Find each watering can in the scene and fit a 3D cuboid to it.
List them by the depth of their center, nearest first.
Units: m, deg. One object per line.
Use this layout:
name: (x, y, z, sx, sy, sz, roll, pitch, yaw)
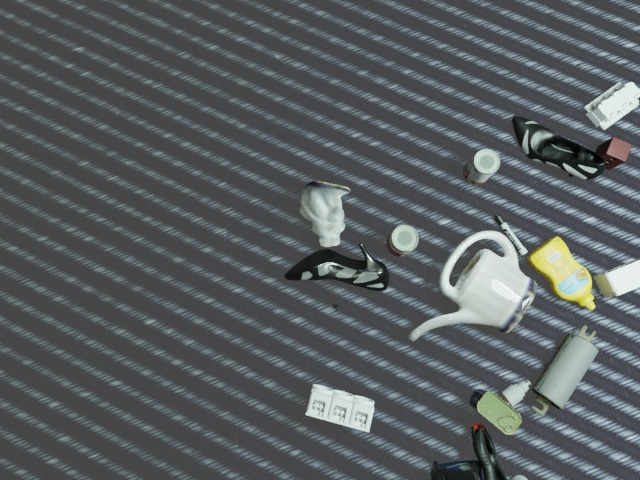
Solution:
watering can: (0.382, 0.146, 1.252, 0.225, 0.103, 0.350, 34, 82, 7)

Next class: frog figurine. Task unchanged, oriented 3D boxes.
frog figurine: (0.004, -0.065, 1.300, 0.138, 0.122, 0.159, 12, 89, 36)
